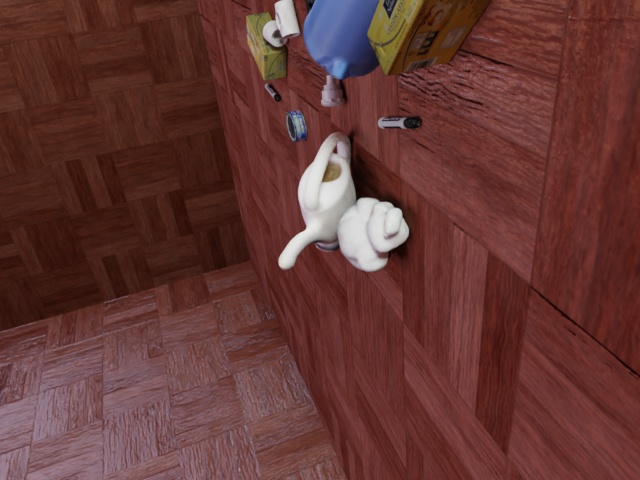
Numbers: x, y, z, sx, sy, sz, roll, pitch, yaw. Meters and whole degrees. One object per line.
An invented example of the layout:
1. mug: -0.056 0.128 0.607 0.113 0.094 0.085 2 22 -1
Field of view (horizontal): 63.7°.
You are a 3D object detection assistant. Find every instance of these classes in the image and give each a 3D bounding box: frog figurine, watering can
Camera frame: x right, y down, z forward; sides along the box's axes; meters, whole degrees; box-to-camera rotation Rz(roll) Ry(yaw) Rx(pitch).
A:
1. frog figurine: 0.094 -0.008 0.938 0.159 0.123 0.137 -170 84 -87
2. watering can: 0.003 -0.052 1.025 0.219 0.104 0.355 71 -146 -54
